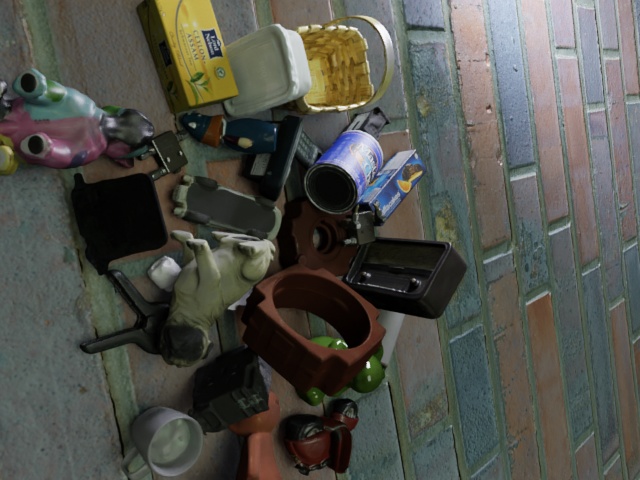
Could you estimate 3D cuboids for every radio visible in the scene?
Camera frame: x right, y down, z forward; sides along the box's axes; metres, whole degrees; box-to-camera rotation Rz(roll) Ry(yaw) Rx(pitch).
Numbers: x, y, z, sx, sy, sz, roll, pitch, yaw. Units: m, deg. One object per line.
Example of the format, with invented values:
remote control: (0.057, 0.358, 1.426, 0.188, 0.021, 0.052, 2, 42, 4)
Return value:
radio: (0.153, 0.069, 1.034, 0.073, 0.230, 0.131, 44, 67, -30)

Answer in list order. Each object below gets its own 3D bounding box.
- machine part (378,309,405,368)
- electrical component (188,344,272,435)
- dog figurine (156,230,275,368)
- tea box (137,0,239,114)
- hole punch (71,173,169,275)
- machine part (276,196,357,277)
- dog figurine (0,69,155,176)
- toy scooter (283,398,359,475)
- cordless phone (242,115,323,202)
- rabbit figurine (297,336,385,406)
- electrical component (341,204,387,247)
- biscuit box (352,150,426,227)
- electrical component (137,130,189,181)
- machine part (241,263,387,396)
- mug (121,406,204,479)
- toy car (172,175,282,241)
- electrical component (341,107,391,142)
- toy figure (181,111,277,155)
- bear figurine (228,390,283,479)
machine part: (0.129, 0.172, 1.108, 0.079, 0.079, 0.243, 36, 66, -34)
electrical component: (-0.137, 0.224, 0.839, 0.115, 0.134, 0.058, -24, 114, 6)
dog figurine: (-0.150, 0.088, 0.801, 0.172, 0.121, 0.190, 3, 99, -22)
tea box: (-0.205, -0.293, 0.839, 0.098, 0.068, 0.169, -28, 106, -37)
hole punch: (-0.281, -0.034, 0.767, 0.116, 0.092, 0.142, -13, 101, -9)
machine part: (-0.002, -0.003, 1.014, 0.179, 0.056, 0.179, 3, 86, -42)
dog figurine: (-0.334, -0.140, 0.709, 0.219, 0.192, 0.108, -13, 95, -75)
toy scooter: (0.009, 0.383, 1.002, 0.184, 0.075, 0.135, -5, 93, -45)
cordless phone: (-0.045, -0.124, 0.975, 0.184, 0.089, 0.146, 37, 64, -55)
rabbit figurine: (0.054, 0.240, 0.979, 0.159, 0.170, 0.121, -4, 93, -40)
electrical component: (0.082, -0.029, 1.026, 0.102, 0.045, 0.078, -6, 90, -45)
biscuit box: (0.147, -0.110, 1.143, 0.203, 0.059, 0.062, -48, 118, -31)
electrical component: (-0.236, -0.134, 0.837, 0.094, 0.021, 0.063, -40, 114, -35)
machine part: (-0.011, 0.141, 0.873, 0.201, 0.201, 0.087, -28, 149, -53)
mug: (-0.235, 0.291, 0.770, 0.109, 0.107, 0.080, -45, 116, -27)
toy car: (-0.151, -0.049, 0.889, 0.201, 0.056, 0.073, 18, 83, -38)
electrical component: (0.082, -0.210, 1.080, 0.047, 0.075, 0.119, 48, 56, -29)
toy figure: (-0.147, -0.172, 0.867, 0.154, 0.064, 0.057, 8, 98, -3)
bear figurine: (-0.123, 0.334, 0.876, 0.132, 0.120, 0.196, -12, 66, 0)
